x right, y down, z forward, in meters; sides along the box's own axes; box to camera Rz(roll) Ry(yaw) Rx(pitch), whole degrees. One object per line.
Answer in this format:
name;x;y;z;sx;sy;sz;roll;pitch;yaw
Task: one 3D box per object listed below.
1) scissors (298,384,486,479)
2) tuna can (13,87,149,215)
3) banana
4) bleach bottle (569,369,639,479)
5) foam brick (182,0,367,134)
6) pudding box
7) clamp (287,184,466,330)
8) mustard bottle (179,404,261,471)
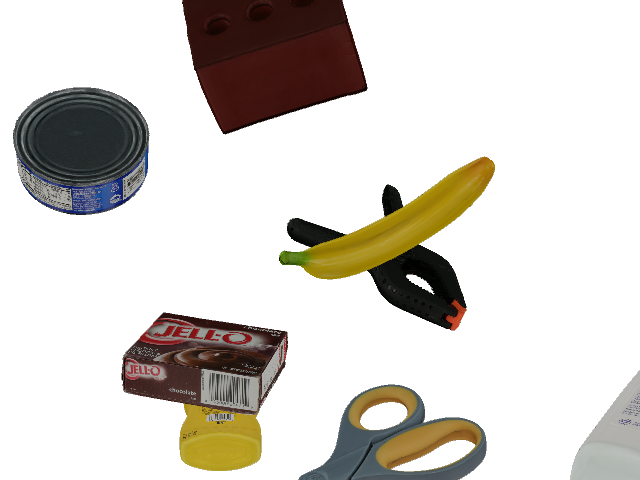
scissors;-0.003;0.128;0.615;0.201;0.016;0.096;-11;30;-17
tuna can;-0.155;-0.058;0.697;0.086;0.086;0.034;0;-38;-9
banana;0.064;-0.010;0.917;0.198;0.037;0.069;-27;-17;9
bleach bottle;0.242;0.101;0.643;0.103;0.068;0.250;18;29;30
foam brick;-0.023;-0.097;0.527;0.078;0.053;0.051;-17;-34;6
pudding box;-0.091;0.097;0.857;0.113;0.039;0.090;10;21;9
clamp;0.073;0.022;1.169;0.164;0.036;0.210;-15;50;-33
mustard bottle;-0.122;0.206;1.325;0.096;0.058;0.191;-2;26;-3
